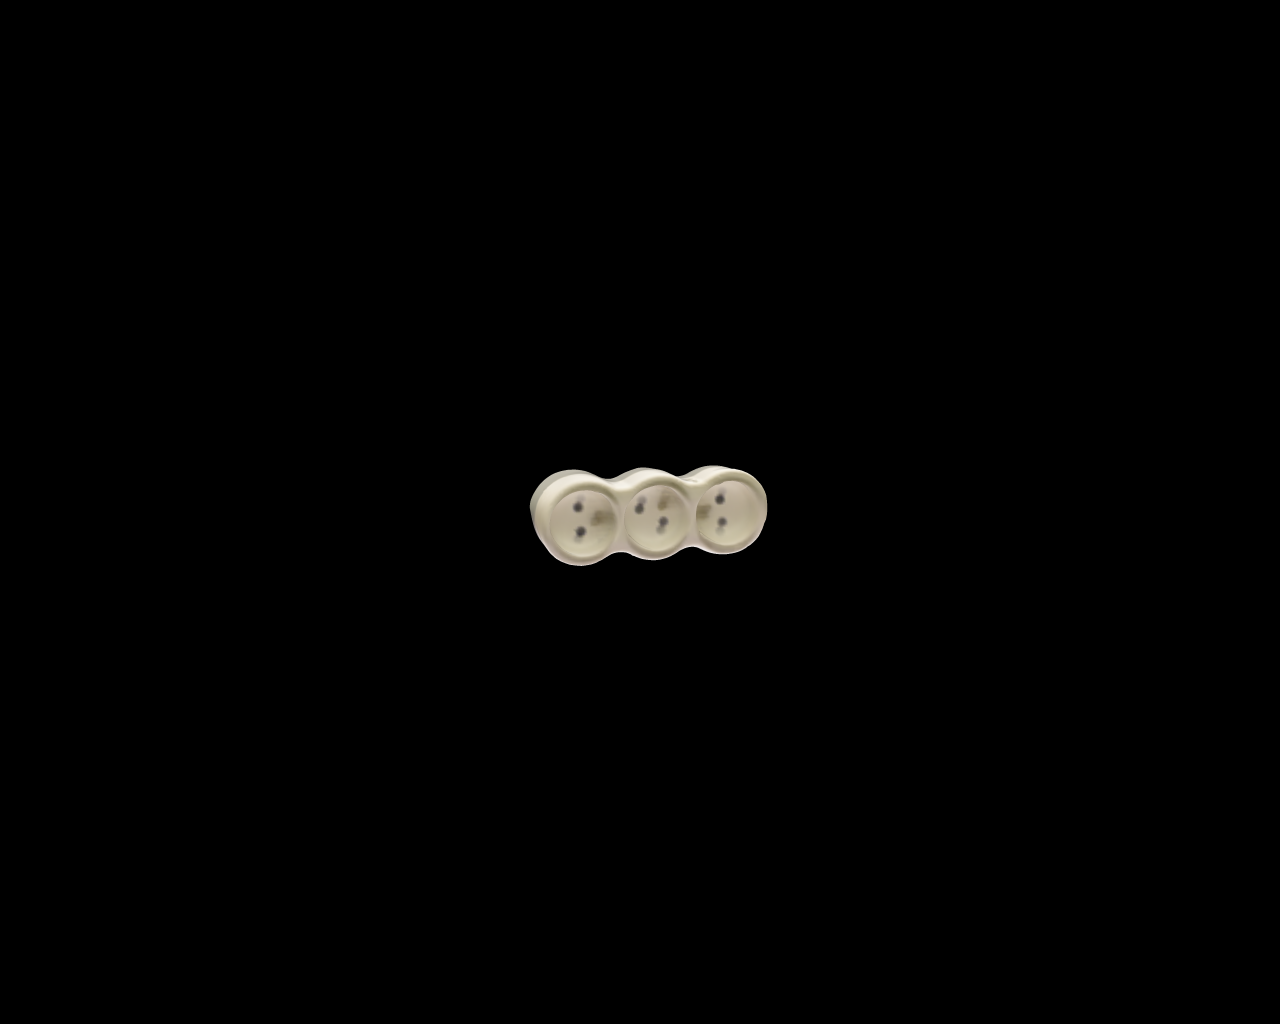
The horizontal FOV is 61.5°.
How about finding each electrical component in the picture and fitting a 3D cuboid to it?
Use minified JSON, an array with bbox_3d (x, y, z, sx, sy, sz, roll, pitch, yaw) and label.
[{"bbox_3d":[0.001,-0.003,0.650,0.138,0.052,0.074,-3,12,-16],"label":"electrical component"}]
